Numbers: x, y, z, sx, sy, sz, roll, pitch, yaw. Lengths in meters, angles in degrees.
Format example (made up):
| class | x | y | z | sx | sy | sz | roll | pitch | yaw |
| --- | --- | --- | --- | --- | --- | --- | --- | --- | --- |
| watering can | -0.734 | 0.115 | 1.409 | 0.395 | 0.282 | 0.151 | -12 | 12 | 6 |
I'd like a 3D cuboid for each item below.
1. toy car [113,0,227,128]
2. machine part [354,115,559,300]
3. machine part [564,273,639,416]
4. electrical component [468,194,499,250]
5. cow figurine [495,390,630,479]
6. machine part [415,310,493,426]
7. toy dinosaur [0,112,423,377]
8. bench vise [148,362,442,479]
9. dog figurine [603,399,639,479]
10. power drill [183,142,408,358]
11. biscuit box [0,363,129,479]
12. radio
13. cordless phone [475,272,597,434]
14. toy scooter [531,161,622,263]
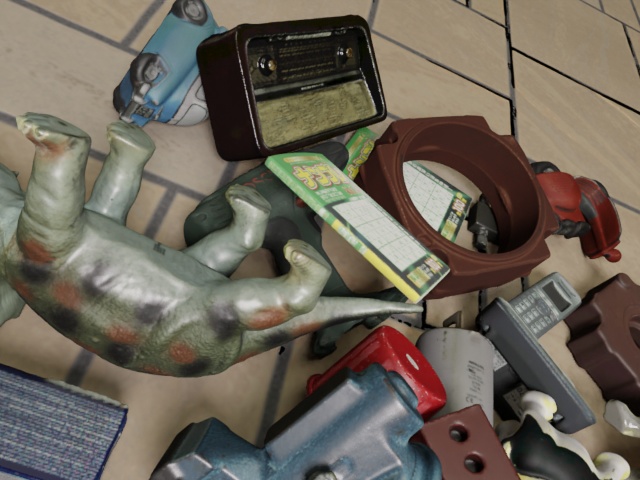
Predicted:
| class | x | y | z | sx | sy | sz | roll | pitch | yaw |
| --- | --- | --- | --- | --- | --- | --- | --- | --- | --- |
| toy car | -0.147 | -0.182 | 0.587 | 0.103 | 0.109 | 0.161 | 32 | 56 | -24 |
| machine part | 0.156 | -0.044 | 0.621 | 0.201 | 0.087 | 0.201 | -8 | 68 | -23 |
| machine part | 0.385 | 0.127 | 0.650 | 0.179 | 0.056 | 0.179 | 12 | 54 | -17 |
| electrical component | 0.225 | -0.019 | 0.699 | 0.063 | 0.021 | 0.094 | 27 | 50 | -7 |
| cow figurine | 0.222 | 0.214 | 0.446 | 0.167 | 0.068 | 0.098 | 42 | 21 | 14 |
| machine part | 0.114 | 0.167 | 0.475 | 0.079 | 0.079 | 0.243 | 24 | 50 | -8 |
| toy dinosaur | -0.130 | 0.034 | 0.406 | 0.405 | 0.192 | 0.131 | 31 | 18 | -11 |
| bench vise | 0.005 | 0.206 | 0.348 | 0.223 | 0.129 | 0.240 | -39 | 92 | -10 |
| dog figurine | 0.384 | 0.219 | 0.500 | 0.190 | 0.121 | 0.172 | 2 | 25 | -16 |
| power drill | -0.001 | -0.002 | 0.541 | 0.232 | 0.086 | 0.207 | -26 | 75 | -37 |
| biscuit box | -0.237 | 0.112 | 0.357 | 0.203 | 0.059 | 0.063 | 24 | 52 | -9 |
| radio | -0.022 | -0.176 | 0.607 | 0.229 | 0.073 | 0.131 | -28 | 112 | -45 |
| cordless phone | 0.251 | 0.113 | 0.580 | 0.184 | 0.088 | 0.147 | -20 | 67 | -40 |
| toy scooter | 0.351 | -0.033 | 0.738 | 0.184 | 0.075 | 0.135 | 8 | 55 | -26 |
